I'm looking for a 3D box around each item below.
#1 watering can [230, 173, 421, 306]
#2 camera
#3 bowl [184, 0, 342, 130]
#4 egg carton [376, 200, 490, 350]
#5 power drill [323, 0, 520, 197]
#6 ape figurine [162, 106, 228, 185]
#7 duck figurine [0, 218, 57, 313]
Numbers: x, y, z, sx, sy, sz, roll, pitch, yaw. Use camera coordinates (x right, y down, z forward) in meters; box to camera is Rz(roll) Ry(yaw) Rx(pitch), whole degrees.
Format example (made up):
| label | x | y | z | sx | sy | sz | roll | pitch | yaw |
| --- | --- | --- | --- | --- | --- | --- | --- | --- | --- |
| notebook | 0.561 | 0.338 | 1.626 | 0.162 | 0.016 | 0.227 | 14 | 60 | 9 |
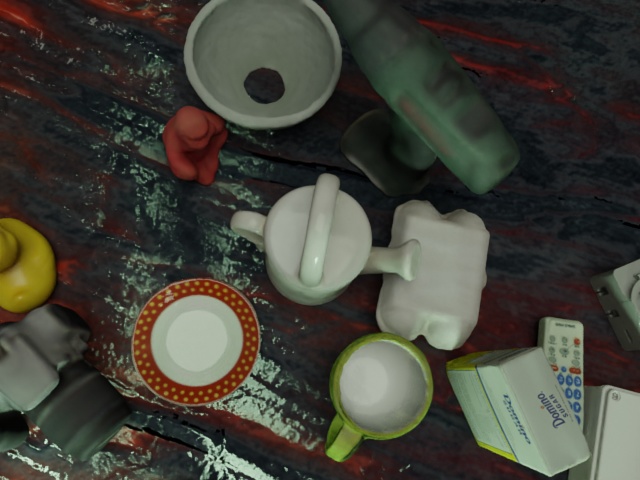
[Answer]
| label | x | y | z | sx | sy | sz | roll | pitch | yaw |
| --- | --- | --- | --- | --- | --- | --- | --- | --- | --- |
| watering can | 0.005 | 0.000 | 0.534 | 0.173 | 0.194 | 0.101 | -7 | 78 | -6 |
| camera | -0.257 | 0.148 | 0.526 | 0.137 | 0.101 | 0.143 | 43 | 78 | 5 |
| bowl | -0.061 | -0.189 | 0.631 | 0.167 | 0.074 | 0.167 | 1 | 77 | -5 |
| egg carton | 0.118 | 0.035 | 0.600 | 0.107 | 0.069 | 0.150 | 12 | 77 | -2 |
| power drill | 0.079 | -0.125 | 0.561 | 0.229 | 0.208 | 0.076 | 43 | 78 | 5 |
| ape figurine | -0.132 | -0.108 | 0.598 | 0.078 | 0.092 | 0.076 | -39 | 83 | -11 |
| duck figurine | -0.310 | 0.019 | 0.558 | 0.077 | 0.086 | 0.104 | -27 | 81 | -10 |
